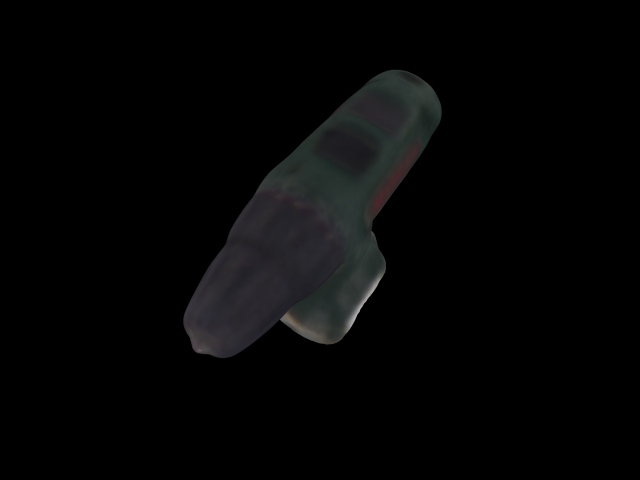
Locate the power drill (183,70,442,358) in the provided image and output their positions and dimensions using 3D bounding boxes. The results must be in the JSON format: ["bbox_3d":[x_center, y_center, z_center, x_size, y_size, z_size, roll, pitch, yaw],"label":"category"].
[{"bbox_3d":[0.004,0.001,0.400,0.075,0.208,0.230,30,70,12],"label":"power drill"}]
